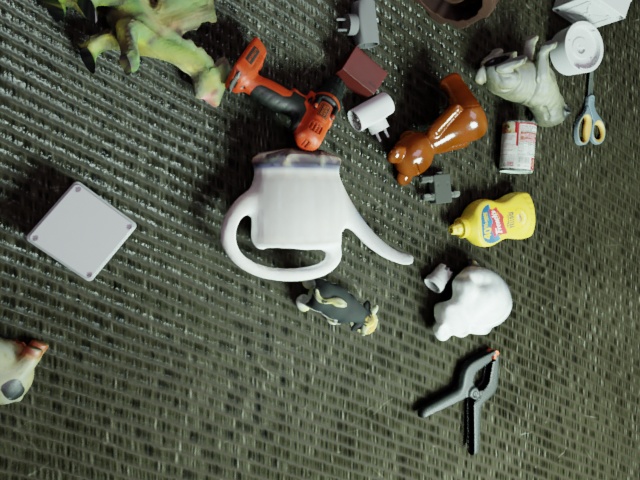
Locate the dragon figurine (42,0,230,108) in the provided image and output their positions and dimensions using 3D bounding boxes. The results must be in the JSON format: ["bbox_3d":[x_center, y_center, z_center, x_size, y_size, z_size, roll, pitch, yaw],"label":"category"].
[{"bbox_3d":[-0.278,-0.385,0.795,0.246,0.121,0.406,-38,106,-34],"label":"dragon figurine"}]

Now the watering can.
[{"bbox_3d":[0.003,-0.045,0.887,0.348,0.104,0.224,-1,91,-20],"label":"watering can"}]

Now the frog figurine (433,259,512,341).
[{"bbox_3d":[0.289,0.129,0.998,0.161,0.123,0.135,-35,124,-28],"label":"frog figurine"}]
